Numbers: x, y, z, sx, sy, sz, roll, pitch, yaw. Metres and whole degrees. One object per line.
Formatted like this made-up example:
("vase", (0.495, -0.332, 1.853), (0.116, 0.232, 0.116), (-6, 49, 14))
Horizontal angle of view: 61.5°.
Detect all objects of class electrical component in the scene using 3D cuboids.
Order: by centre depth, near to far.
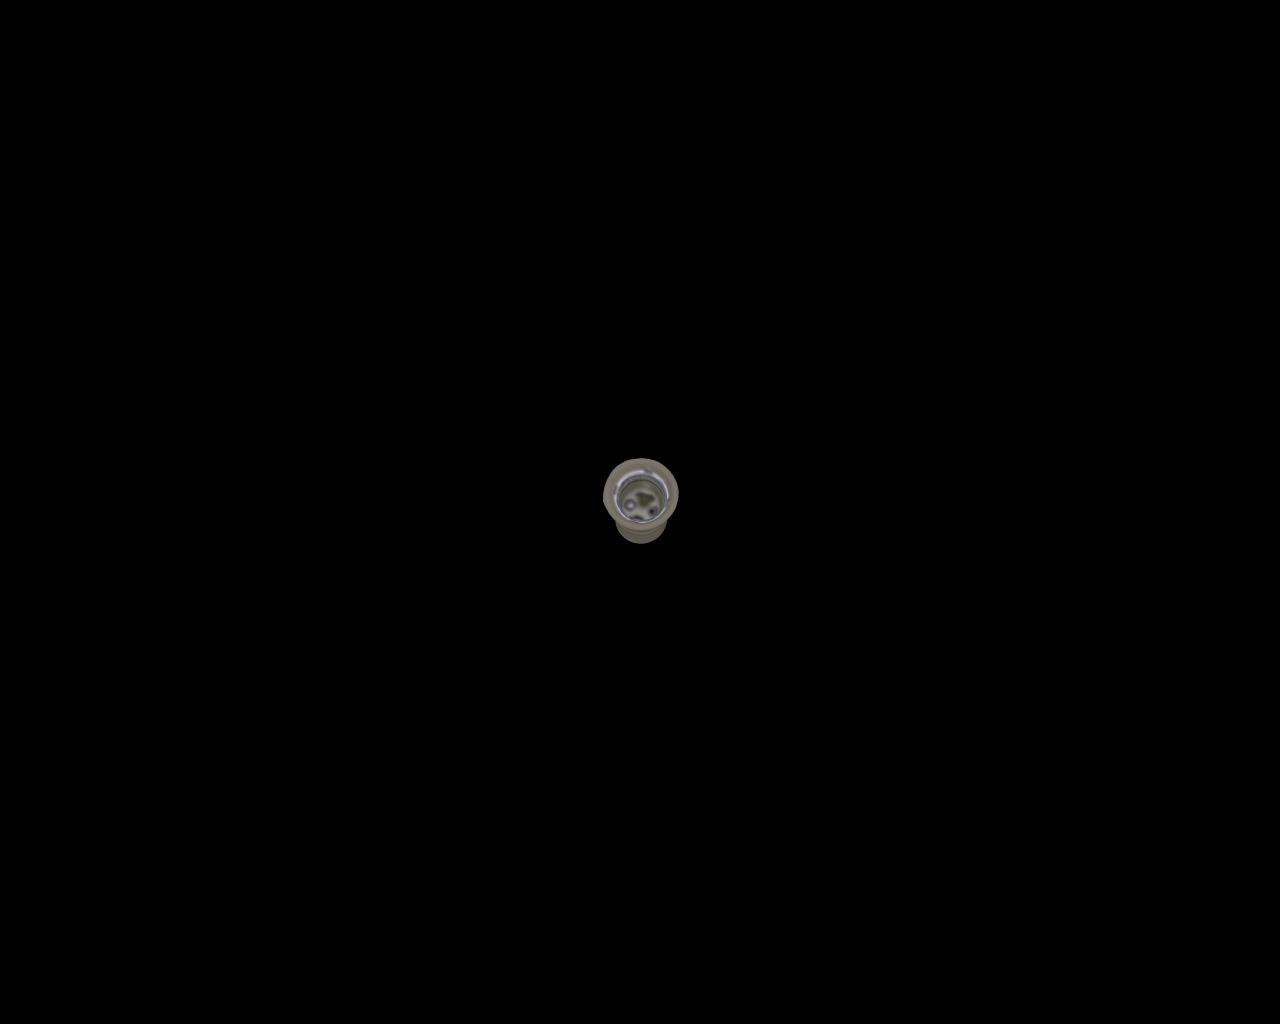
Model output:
("electrical component", (0.001, -0.003, 0.650), (0.044, 0.044, 0.065), (0, -15, 0))
